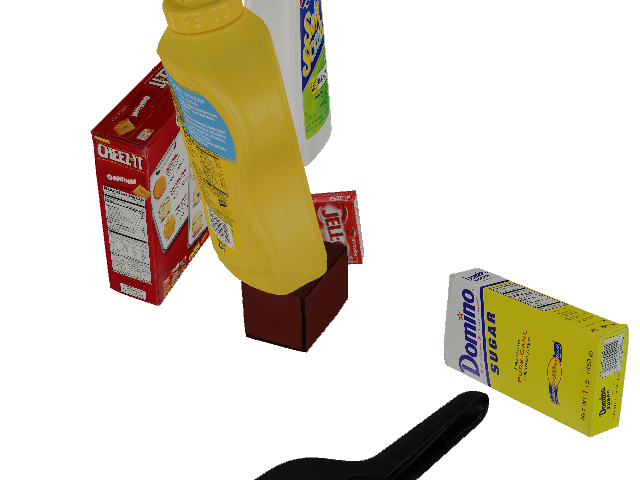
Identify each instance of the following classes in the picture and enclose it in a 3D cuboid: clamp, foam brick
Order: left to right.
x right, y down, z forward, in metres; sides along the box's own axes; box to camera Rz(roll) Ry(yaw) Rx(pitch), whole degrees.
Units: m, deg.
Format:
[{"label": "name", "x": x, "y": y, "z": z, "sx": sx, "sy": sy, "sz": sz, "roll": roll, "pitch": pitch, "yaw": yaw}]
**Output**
[{"label": "foam brick", "x": -0.018, "y": 0.038, "z": 0.799, "sx": 0.053, "sy": 0.051, "sz": 0.078, "roll": 12, "pitch": 35, "yaw": 22}, {"label": "clamp", "x": 0.028, "y": 0.157, "z": 0.650, "sx": 0.210, "sy": 0.036, "sz": 0.164, "roll": -7, "pitch": 30, "yaw": 3}]

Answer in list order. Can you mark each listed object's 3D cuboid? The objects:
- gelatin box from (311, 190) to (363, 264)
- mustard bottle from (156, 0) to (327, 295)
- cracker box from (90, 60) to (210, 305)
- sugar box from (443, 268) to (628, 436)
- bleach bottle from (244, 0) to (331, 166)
[{"label": "gelatin box", "x": 0.011, "y": -0.014, "z": 1.277, "sx": 0.073, "sy": 0.089, "sz": 0.030, "roll": -3, "pitch": 29, "yaw": 10}, {"label": "mustard bottle", "x": -0.048, "y": -0.067, "z": 0.591, "sx": 0.058, "sy": 0.191, "sz": 0.096, "roll": -26, "pitch": 38, "yaw": -17}, {"label": "cracker box", "x": -0.168, "y": -0.065, "z": 1.131, "sx": 0.072, "sy": 0.214, "sz": 0.164, "roll": 16, "pitch": 43, "yaw": 15}, {"label": "sugar box", "x": 0.183, "y": 0.093, "z": 0.935, "sx": 0.048, "sy": 0.093, "sz": 0.176, "roll": -12, "pitch": 21, "yaw": -38}, {"label": "bleach bottle", "x": -0.034, "y": -0.195, "z": 0.932, "sx": 0.068, "sy": 0.251, "sz": 0.102, "roll": 8, "pitch": 32, "yaw": 18}]
